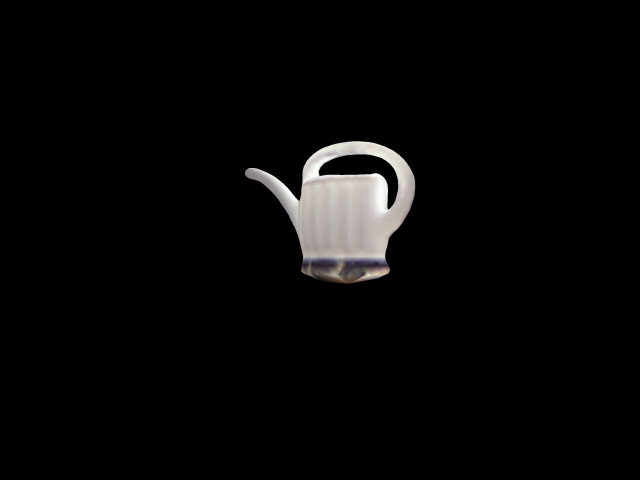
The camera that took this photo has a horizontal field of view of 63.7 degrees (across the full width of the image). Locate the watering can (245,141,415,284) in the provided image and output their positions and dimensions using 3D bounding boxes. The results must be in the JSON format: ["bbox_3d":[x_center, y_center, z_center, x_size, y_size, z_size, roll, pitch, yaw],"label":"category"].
[{"bbox_3d":[0.003,-0.043,0.850,0.347,0.225,0.104,-2,-4,39],"label":"watering can"}]
